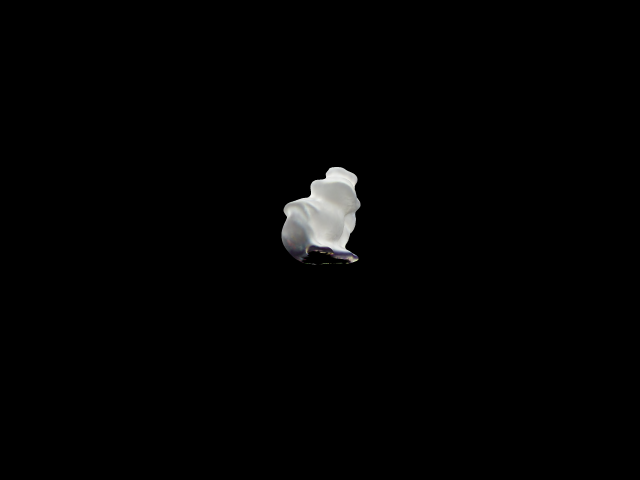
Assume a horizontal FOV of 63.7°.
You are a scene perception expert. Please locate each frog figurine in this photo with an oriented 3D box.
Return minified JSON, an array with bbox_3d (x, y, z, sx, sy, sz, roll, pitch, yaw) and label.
[{"bbox_3d":[0.003,-0.043,0.850,0.137,0.162,0.121,10,-20,-30],"label":"frog figurine"}]
